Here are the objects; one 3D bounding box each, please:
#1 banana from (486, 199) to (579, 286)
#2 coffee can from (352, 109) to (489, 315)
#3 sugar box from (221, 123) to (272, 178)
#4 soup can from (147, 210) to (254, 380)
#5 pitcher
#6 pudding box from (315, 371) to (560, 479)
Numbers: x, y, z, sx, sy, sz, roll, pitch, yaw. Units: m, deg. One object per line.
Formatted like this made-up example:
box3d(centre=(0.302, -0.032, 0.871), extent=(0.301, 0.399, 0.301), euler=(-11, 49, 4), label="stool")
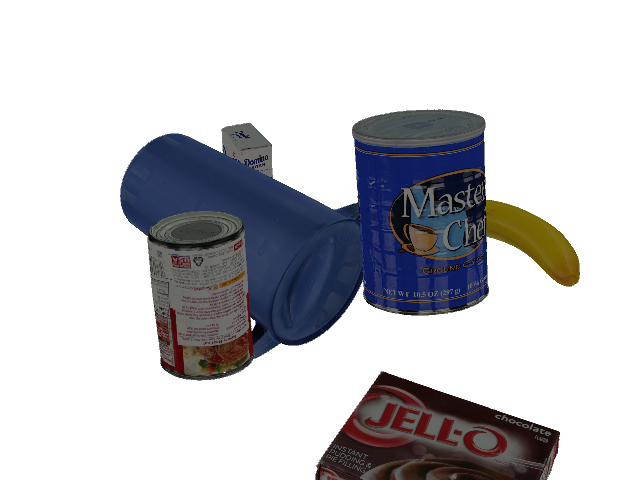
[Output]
box3d(centre=(0.186, -0.003, 1.037), extent=(0.069, 0.037, 0.198), euler=(-39, 38, -24), label="banana")
box3d(centre=(0.080, -0.025, 0.844), extent=(0.103, 0.140, 0.103), euler=(-4, 18, 1), label="coffee can")
box3d(centre=(-0.088, -0.046, 1.311), extent=(0.048, 0.176, 0.093), euler=(-12, 26, -16), label="sugar box")
box3d(centre=(-0.084, 0.038, 0.751), extent=(0.068, 0.102, 0.068), euler=(-2, 21, 1), label="soup can")
box3d(centre=(-0.088, -0.003, 1.035), extent=(0.243, 0.145, 0.148), euler=(31, 33, 32), label="pitcher")
box3d(centre=(0.066, 0.126, 0.592), extent=(0.114, 0.039, 0.089), euler=(18, 35, 19), label="pudding box")
